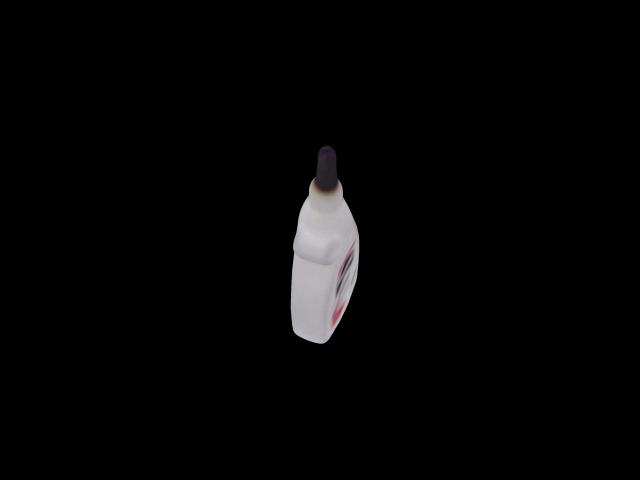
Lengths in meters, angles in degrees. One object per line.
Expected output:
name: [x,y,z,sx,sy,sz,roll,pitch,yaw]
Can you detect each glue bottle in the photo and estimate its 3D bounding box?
glue bottle: [0.004,0.001,0.400,0.037,0.173,0.078,15,55,12]
